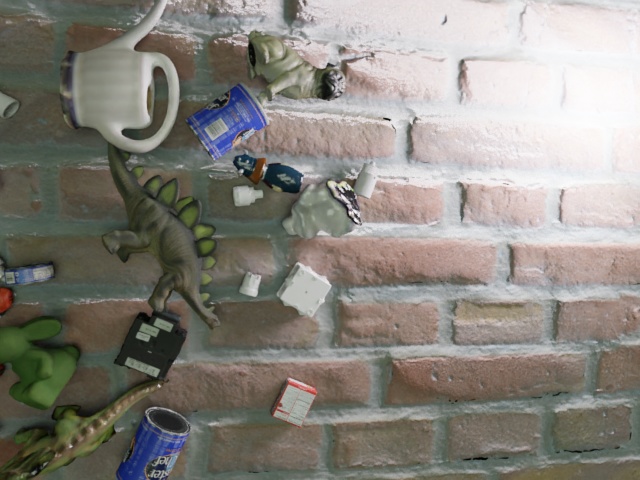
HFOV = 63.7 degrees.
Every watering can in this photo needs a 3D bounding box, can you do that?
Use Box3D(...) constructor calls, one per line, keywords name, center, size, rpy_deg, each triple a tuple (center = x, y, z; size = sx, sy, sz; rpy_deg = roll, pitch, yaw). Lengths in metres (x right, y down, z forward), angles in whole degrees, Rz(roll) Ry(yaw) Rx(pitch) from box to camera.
Box3D(name="watering can", center=(-0.395, -0.339, 1.022), size=(0.224, 0.103, 0.351), rpy_deg=(-2, 80, -10))

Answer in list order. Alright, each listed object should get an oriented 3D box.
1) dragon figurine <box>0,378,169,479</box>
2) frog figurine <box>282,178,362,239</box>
Box3D(name="dragon figurine", center=(-0.490, 0.394, 0.967), size=(0.411, 0.243, 0.122), rpy_deg=(-31, 95, -6))
Box3D(name="frog figurine", center=(0.003, -0.057, 1.123), size=(0.157, 0.126, 0.136), rpy_deg=(-30, 120, 30))
